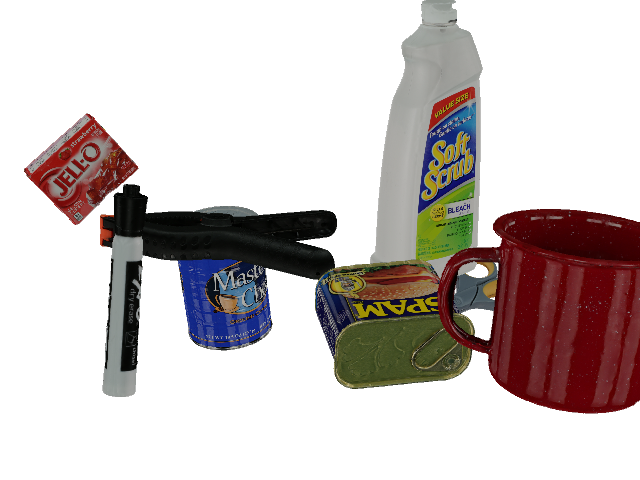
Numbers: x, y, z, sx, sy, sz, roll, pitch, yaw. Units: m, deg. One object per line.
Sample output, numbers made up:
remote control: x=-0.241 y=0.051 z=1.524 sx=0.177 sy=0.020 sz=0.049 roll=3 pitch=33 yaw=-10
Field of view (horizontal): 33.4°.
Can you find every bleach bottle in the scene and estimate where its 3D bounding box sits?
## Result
bleach bottle: x=0.097 y=-0.089 z=0.967 sx=0.102 sy=0.251 sz=0.068 roll=-12 pitch=23 yaw=-28

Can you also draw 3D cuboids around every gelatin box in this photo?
gelatin box: x=-0.242 y=-0.072 z=1.083 sx=0.073 sy=0.089 sz=0.030 roll=50 pitch=-7 yaw=-31

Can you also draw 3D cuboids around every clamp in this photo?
clamp: x=-0.082 y=-0.001 z=0.901 sx=0.210 sy=0.036 sz=0.164 roll=2 pitch=13 yaw=-6

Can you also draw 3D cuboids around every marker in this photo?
marker: x=-0.111 y=0.028 z=0.605 sx=0.020 sy=0.121 sz=0.020 roll=5 pitch=10 yaw=-1

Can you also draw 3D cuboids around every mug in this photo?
mug: x=0.118 y=0.034 z=0.542 sx=0.117 sy=0.081 sz=0.093 roll=5 pitch=17 yaw=1

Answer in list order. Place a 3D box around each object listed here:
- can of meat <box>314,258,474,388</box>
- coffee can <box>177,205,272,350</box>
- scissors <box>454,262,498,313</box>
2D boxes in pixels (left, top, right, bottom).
can of meat: x=0.051 y=0.058 z=0.786 sx=0.102 sy=0.057 sz=0.084 roll=-4 pitch=30 yaw=-11
coffee can: x=-0.114 y=0.043 z=1.259 sx=0.103 sy=0.140 sz=0.103 roll=-4 pitch=26 yaw=2
scissors: x=0.134 y=0.054 z=1.105 sx=0.201 sy=0.016 sz=0.096 roll=-7 pitch=40 yaw=-30
